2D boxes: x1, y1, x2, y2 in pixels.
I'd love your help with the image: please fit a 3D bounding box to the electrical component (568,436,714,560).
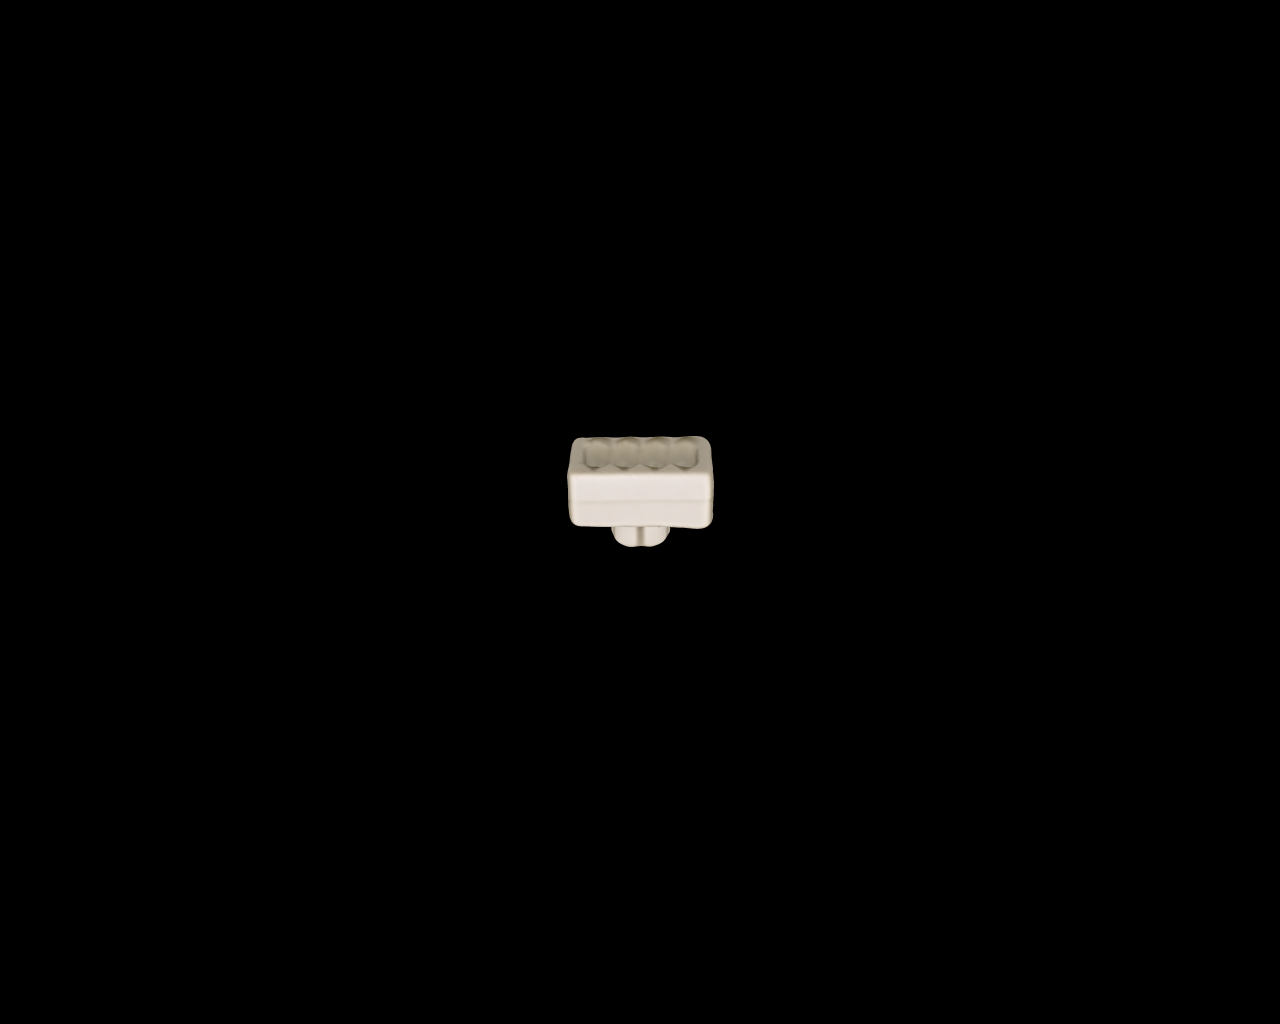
[{"bbox_3d":[0.001,-0.003,0.650,0.083,0.075,0.047,0,32,0],"label":"electrical component"}]
